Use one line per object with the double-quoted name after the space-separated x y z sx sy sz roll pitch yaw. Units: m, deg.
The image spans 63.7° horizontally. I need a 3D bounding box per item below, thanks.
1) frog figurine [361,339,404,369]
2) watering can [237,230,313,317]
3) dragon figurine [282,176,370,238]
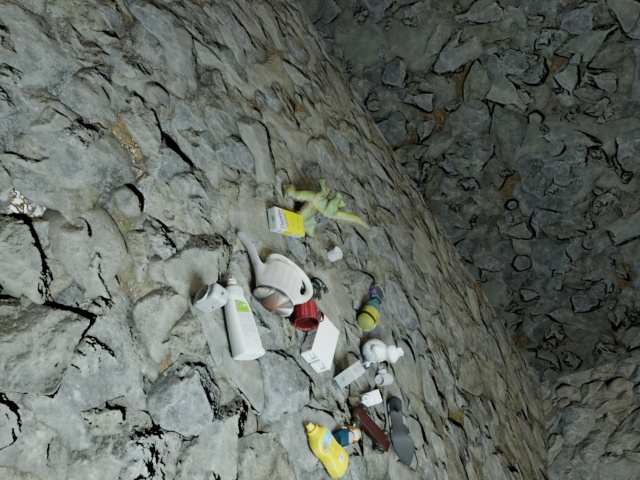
0.252 0.452 2.103 0.158 0.125 0.136 -29 -28 28 "frog figurine"
-0.173 0.124 1.786 0.345 0.230 0.102 35 -52 -15 "watering can"
0.007 -0.111 2.203 0.409 0.245 0.121 44 -13 -4 "dragon figurine"
